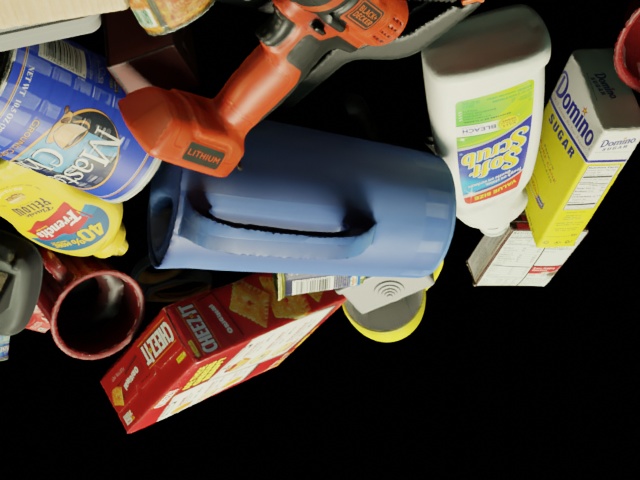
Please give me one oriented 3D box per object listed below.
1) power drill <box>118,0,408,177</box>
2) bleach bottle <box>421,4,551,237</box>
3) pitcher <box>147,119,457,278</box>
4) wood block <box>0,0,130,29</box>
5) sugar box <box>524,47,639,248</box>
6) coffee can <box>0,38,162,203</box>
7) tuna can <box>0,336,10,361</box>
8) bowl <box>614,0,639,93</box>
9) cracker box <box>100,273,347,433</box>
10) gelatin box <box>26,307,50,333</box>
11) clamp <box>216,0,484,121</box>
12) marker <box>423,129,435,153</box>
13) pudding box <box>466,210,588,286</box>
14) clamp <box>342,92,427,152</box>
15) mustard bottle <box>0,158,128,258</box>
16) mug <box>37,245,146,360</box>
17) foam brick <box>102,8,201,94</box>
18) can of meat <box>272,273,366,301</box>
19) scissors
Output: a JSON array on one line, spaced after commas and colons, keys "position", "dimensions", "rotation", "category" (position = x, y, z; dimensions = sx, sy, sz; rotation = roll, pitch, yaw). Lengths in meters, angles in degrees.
[{"position": [-0.042, -0.126, 0.703], "dimensions": [0.188, 0.057, 0.184], "rotation": [-39, 157, 18], "category": "power drill"}, {"position": [0.151, -0.086, 0.928], "dimensions": [0.102, 0.068, 0.251], "rotation": [-15, 144, 4], "category": "bleach bottle"}, {"position": [-0.013, -0.027, 0.868], "dimensions": [0.242, 0.149, 0.145], "rotation": [6, 155, -18], "category": "pitcher"}, {"position": [-0.165, -0.226, 0.560], "dimensions": [0.091, 0.090, 0.206], "rotation": [-9, 129, 0], "category": "wood block"}, {"position": [0.225, -0.078, 0.950], "dimensions": [0.048, 0.093, 0.176], "rotation": [-5, 147, -10], "category": "sugar box"}, {"position": [-0.195, -0.098, 0.796], "dimensions": [0.103, 0.103, 0.140], "rotation": [-33, 141, 32], "category": "coffee can"}, {"position": [-0.361, 0.102, 1.091], "dimensions": [0.086, 0.034, 0.086], "rotation": [6, -179, 0], "category": "tuna can"}, {"position": [0.305, -0.183, 0.840], "dimensions": [0.162, 0.055, 0.162], "rotation": [-7, 148, -5], "category": "bowl"}, {"position": [-0.096, 0.099, 1.085], "dimensions": [0.213, 0.072, 0.164], "rotation": [-19, 161, -44], "category": "cracker box"}, {"position": [-0.291, 0.057, 1.082], "dimensions": [0.073, 0.030, 0.089], "rotation": [20, 137, -38], "category": "gelatin box"}, {"position": [0.016, -0.170, 0.802], "dimensions": [0.210, 0.036, 0.164], "rotation": [-17, 146, 14], "category": "clamp"}, {"position": [0.126, -0.070, 1.003], "dimensions": [0.020, 0.020, 0.121], "rotation": [-22, 146, 19], "category": "marker"}, {"position": [0.218, 0.007, 1.132], "dimensions": [0.090, 0.039, 0.114], "rotation": [2, 144, -16], "category": "pudding box"}, {"position": [0.051, -0.073, 0.963], "dimensions": [0.171, 0.039, 0.120], "rotation": [14, 146, -28], "category": "clamp"}, {"position": [-0.229, -0.033, 0.931], "dimensions": [0.096, 0.058, 0.191], "rotation": [-20, 147, 19], "category": "mustard bottle"}, {"position": [-0.231, 0.048, 1.015], "dimensions": [0.093, 0.082, 0.117], "rotation": [-44, 129, -8], "category": "mug"}, {"position": [-0.122, -0.145, 0.767], "dimensions": [0.051, 0.078, 0.053], "rotation": [-18, 148, 10], "category": "foam brick"}, {"position": [-0.007, 0.001, 1.004], "dimensions": [0.084, 0.102, 0.057], "rotation": [-7, 144, -7], "category": "can of meat"}, {"position": [-0.213, 0.051, 1.107], "dimensions": [0.201, 0.016, 0.096], "rotation": [-10, 146, 0], "category": "scissors"}]
